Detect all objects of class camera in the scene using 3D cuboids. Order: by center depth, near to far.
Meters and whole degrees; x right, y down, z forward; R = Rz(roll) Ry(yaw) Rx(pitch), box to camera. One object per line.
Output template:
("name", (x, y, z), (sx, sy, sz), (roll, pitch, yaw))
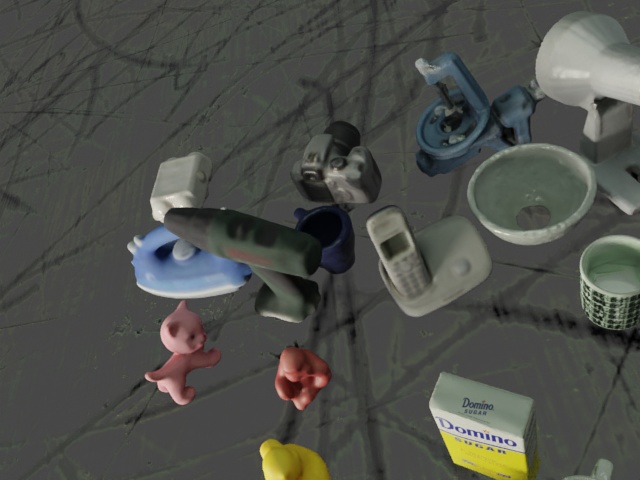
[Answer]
("camera", (0.033, -0.142, 0.972), (0.142, 0.101, 0.137), (6, 58, 27))

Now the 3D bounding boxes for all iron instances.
("iron", (-0.224, 0.016, 0.941), (0.258, 0.142, 0.118), (-14, 51, 14))

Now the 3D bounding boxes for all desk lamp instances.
("desk lamp", (0.394, -0.179, 0.764), (0.118, 0.214, 0.202), (-31, 49, 0))

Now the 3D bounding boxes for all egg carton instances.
("egg carton", (-0.259, -0.099, 1.091), (0.107, 0.070, 0.150), (-11, 52, 17))

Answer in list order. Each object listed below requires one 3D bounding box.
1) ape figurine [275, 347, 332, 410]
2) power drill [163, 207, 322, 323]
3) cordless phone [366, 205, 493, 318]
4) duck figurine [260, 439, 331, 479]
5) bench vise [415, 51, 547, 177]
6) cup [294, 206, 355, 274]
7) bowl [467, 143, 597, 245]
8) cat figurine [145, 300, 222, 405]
("ape figurine", (-0.028, 0.174, 0.767), (0.077, 0.092, 0.076), (-13, 51, 15))
("power drill", (-0.090, 0.033, 0.823), (0.228, 0.209, 0.076), (6, 58, 28))
("cordless phone", (0.141, 0.007, 0.755), (0.147, 0.185, 0.094), (-31, 49, 0))
("duck figurine", (-0.036, 0.284, 0.691), (0.077, 0.086, 0.104), (-40, 49, -8))
("bench vise", (0.225, -0.211, 0.860), (0.207, 0.220, 0.121), (-34, 49, -3))
("cup", (0.008, 0.003, 0.878), (0.092, 0.095, 0.117), (-43, 50, -10))
("bowl", (0.296, -0.053, 0.805), (0.167, 0.075, 0.167), (-12, 51, 16))
("cat figurine", (-0.208, 0.159, 0.841), (0.067, 0.118, 0.128), (17, 64, 33))
